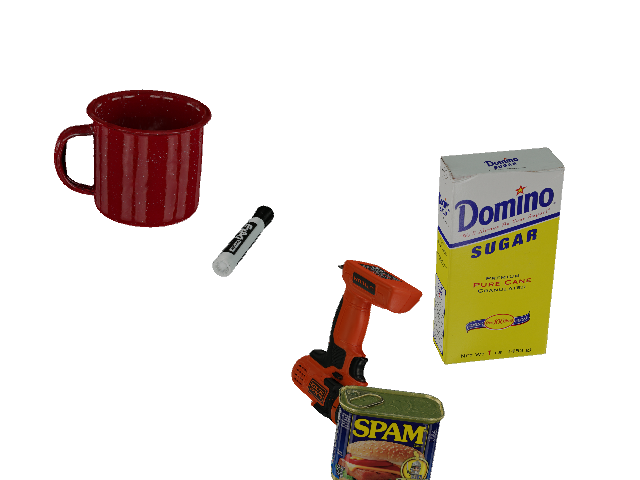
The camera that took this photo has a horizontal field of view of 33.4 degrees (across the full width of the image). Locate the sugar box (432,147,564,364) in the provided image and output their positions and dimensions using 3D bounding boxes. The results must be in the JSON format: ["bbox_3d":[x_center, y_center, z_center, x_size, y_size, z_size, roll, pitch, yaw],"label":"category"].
[{"bbox_3d":[0.144,0.015,0.876,0.093,0.176,0.048,-6,31,-8],"label":"sugar box"}]

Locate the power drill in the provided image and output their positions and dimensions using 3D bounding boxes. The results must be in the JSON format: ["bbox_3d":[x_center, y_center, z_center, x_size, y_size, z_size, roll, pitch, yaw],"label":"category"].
[{"bbox_3d":[0.050,0.130,1.250,0.057,0.188,0.185,13,13,-41],"label":"power drill"}]

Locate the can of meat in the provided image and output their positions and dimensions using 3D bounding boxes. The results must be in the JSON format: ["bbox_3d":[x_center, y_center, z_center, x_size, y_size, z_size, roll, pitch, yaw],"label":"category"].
[{"bbox_3d":[0.063,0.194,1.036,0.102,0.084,0.057,7,16,-2],"label":"can of meat"}]

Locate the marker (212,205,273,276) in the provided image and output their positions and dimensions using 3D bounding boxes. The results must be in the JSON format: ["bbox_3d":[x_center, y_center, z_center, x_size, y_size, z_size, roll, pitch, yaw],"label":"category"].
[{"bbox_3d":[-0.071,-0.002,1.017,0.020,0.020,0.121,0,26,20],"label":"marker"}]

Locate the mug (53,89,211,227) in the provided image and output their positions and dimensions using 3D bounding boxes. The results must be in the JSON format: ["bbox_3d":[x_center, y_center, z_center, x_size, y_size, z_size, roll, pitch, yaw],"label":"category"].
[{"bbox_3d":[-0.144,-0.061,0.815,0.117,0.081,0.093,-4,28,-19],"label":"mug"}]
